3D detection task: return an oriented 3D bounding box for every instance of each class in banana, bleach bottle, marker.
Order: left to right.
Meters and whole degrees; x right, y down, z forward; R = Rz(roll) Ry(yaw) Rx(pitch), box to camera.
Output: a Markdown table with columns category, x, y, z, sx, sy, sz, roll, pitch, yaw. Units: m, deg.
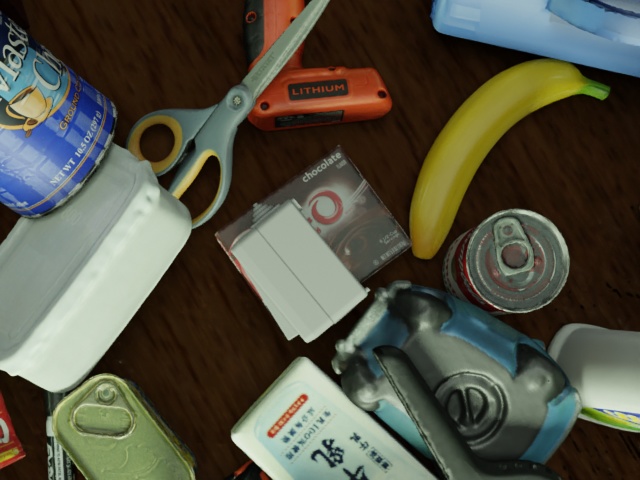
| category | x | y | z | sx | sy | sz | roll | pitch | yaw |
| --- | --- | --- | --- | --- | --- | --- | --- | --- | --- |
| marker | -0.183 | 0.156 | 0.752 | 0.020 | 0.020 | 0.121 | -4 | 84 | -3 |
| banana | 0.125 | -0.073 | 0.782 | 0.197 | 0.037 | 0.069 | -42 | 86 | -6 |
| bleach bottle | 0.220 | 0.089 | 0.662 | 0.102 | 0.251 | 0.068 | 17 | 83 | -1 |

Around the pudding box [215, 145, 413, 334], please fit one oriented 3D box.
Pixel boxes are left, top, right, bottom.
| category | x | y | z | sx | sy | sz | roll | pitch | yaw |
| --- | --- | --- | --- | --- | --- | --- | --- | --- | --- |
| pudding box | -0.005 | 0.001 | 0.767 | 0.113 | 0.039 | 0.090 | -36 | 87 | -6 |

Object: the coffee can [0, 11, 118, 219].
| category | x | y | z | sx | sy | sz | roll | pitch | yaw |
| --- | --- | --- | --- | --- | --- | --- | --- | --- | --- |
| coffee can | -0.219 | -0.094 | 0.703 | 0.140 | 0.103 | 0.103 | 41 | 82 | -37 |

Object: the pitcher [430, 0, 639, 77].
| category | x | y | z | sx | sy | sz | roll | pitch | yaw |
| --- | --- | --- | --- | --- | --- | --- | --- | --- | --- |
| pitcher | 0.204 | -0.177 | 0.744 | 0.243 | 0.149 | 0.145 | 10 | 78 | 3 |

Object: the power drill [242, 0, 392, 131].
| category | x | y | z | sx | sy | sz | roll | pitch | yaw |
| --- | --- | --- | --- | --- | --- | --- | --- | --- | --- |
| power drill | 0.003 | -0.180 | 0.779 | 0.184 | 0.057 | 0.187 | -8 | 82 | 0 |

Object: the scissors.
| category | x | y | z | sx | sy | sz | roll | pitch | yaw |
| --- | --- | --- | --- | --- | --- | --- | --- | --- | --- |
| scissors | -0.074 | -0.101 | 0.743 | 0.096 | 0.016 | 0.202 | 33 | 113 | 15 |

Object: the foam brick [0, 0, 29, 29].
| category | x | y | z | sx | sy | sz | roll | pitch | yaw |
| --- | --- | --- | --- | --- | --- | --- | --- | --- | --- |
| foam brick | -0.245 | -0.178 | 0.756 | 0.053 | 0.078 | 0.051 | -19 | 83 | -6 |

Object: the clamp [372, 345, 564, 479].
| category | x | y | z | sx | sy | sz | roll | pitch | yaw |
| --- | --- | --- | --- | --- | --- | --- | --- | --- | --- |
| clamp | 0.088 | 0.183 | 0.674 | 0.210 | 0.036 | 0.164 | 29 | 91 | -8 |

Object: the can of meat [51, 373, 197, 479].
| category | x | y | z | sx | sy | sz | roll | pitch | yaw |
| --- | --- | --- | --- | --- | --- | --- | --- | --- | --- |
| can of meat | -0.128 | 0.140 | 0.724 | 0.057 | 0.084 | 0.102 | -38 | 87 | -6 |

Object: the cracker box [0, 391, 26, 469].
| category | x | y | z | sx | sy | sz | roll | pitch | yaw |
| --- | --- | --- | --- | --- | --- | --- | --- | --- | --- |
| cracker box | -0.295 | 0.070 | 0.691 | 0.164 | 0.071 | 0.214 | -26 | 85 | 36 |

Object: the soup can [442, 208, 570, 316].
| category | x | y | z | sx | sy | sz | roll | pitch | yaw |
| --- | --- | --- | --- | --- | --- | --- | --- | --- | --- |
| soup can | 0.126 | 0.018 | 0.740 | 0.068 | 0.102 | 0.068 | 0 | 84 | -3 |

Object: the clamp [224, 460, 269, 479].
| category | x | y | z | sx | sy | sz | roll | pitch | yaw |
| --- | --- | --- | --- | --- | --- | --- | --- | --- | --- |
| clamp | -0.097 | 0.203 | 0.705 | 0.120 | 0.171 | 0.039 | -23 | 92 | 33 |
